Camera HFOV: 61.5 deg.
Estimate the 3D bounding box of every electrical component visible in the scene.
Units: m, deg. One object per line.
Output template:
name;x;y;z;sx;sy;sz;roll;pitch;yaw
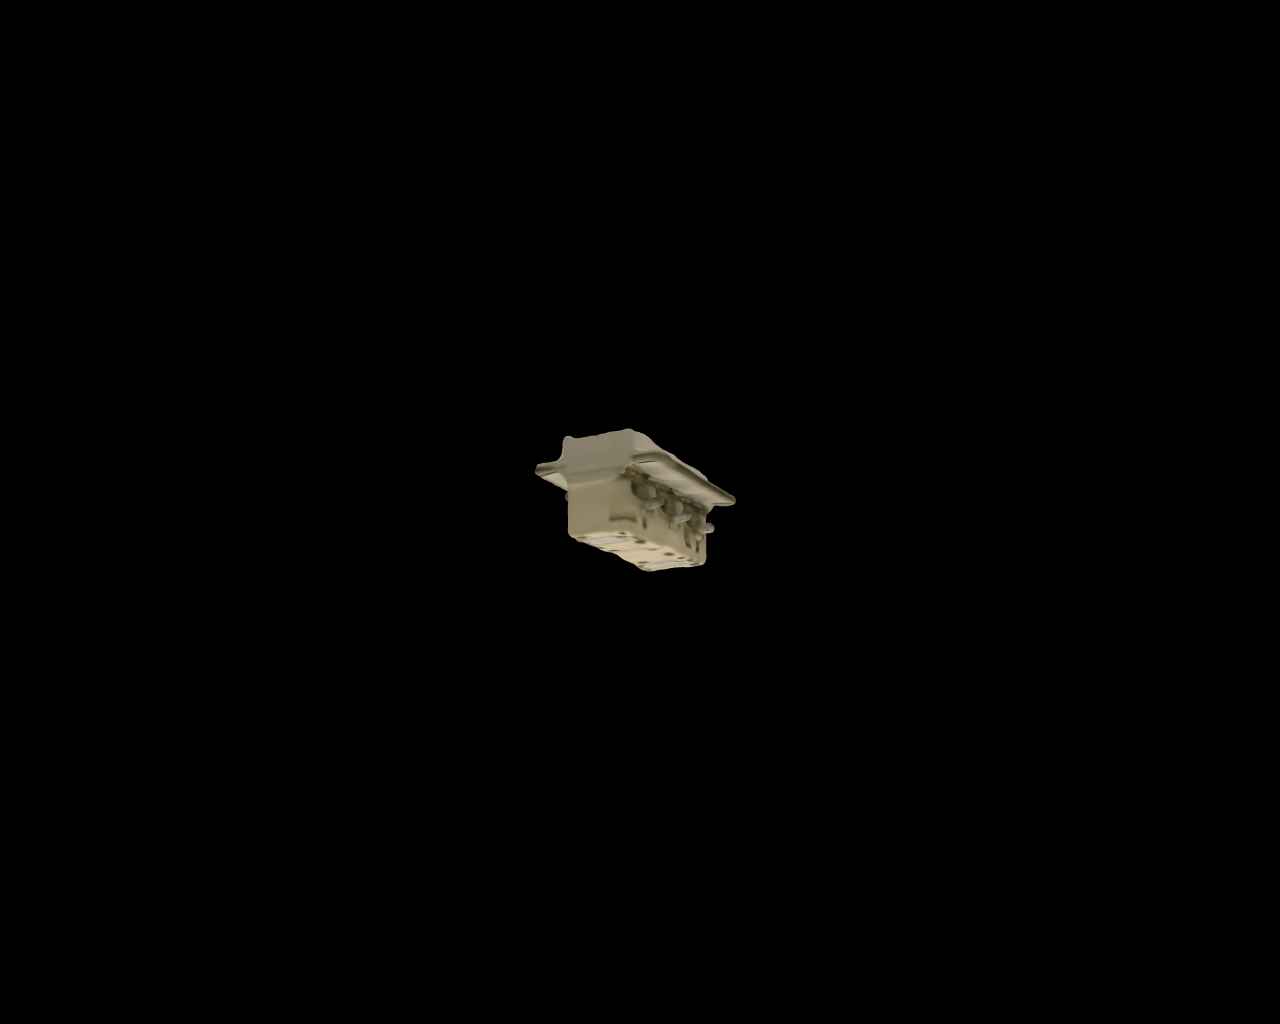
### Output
electrical component;0.001;-0.003;0.650;0.079;0.063;0.121;-6;-15;23
